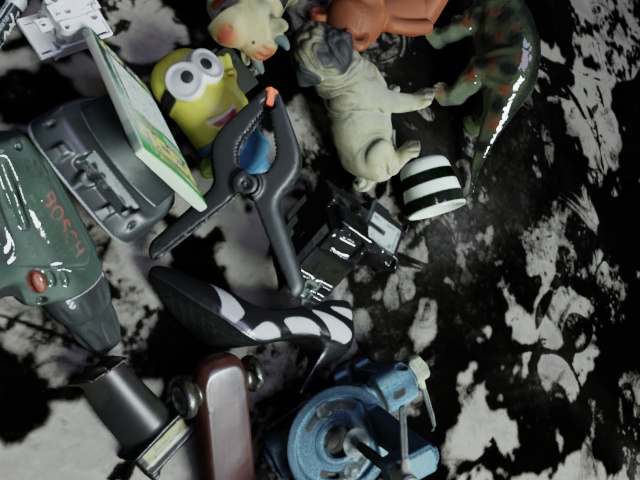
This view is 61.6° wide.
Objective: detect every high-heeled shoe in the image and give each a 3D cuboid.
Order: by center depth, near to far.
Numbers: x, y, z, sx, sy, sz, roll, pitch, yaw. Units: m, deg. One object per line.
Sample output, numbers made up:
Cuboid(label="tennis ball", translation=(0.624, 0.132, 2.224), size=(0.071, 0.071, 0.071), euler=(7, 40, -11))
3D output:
Cuboid(label="high-heeled shoe", translation=(-0.061, 0.068, 0.614), size=(0.248, 0.086, 0.145), euler=(42, 49, -18))

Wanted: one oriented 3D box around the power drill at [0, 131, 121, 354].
Cuboid(label="power drill", translation=(-0.266, 0.045, 0.419), size=(0.207, 0.086, 0.231), euler=(-33, 128, -42))

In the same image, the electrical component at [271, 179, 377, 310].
Cuboid(label="electrical component", translation=(-0.001, -0.002, 0.627), size=(0.058, 0.115, 0.134), euler=(34, 21, -26))

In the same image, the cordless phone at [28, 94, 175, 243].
Cuboid(label="cordless phone", translation=(-0.245, -0.041, 0.515), size=(0.184, 0.089, 0.146), euler=(-40, 106, -21))

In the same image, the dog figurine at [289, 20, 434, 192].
Cuboid(label="dog figurine", translation=(0.027, -0.162, 0.680), size=(0.190, 0.121, 0.172), euler=(15, 88, -34))

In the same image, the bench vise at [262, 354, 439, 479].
Cuboid(label="bench vise", translation=(0.057, 0.203, 0.577), size=(0.224, 0.241, 0.128), euler=(-13, 94, -20))

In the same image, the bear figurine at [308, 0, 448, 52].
Cuboid(label="bear figurine", translation=(0.090, -0.343, 0.762), size=(0.196, 0.131, 0.120), euler=(-20, 55, -39))

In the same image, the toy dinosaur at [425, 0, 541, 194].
Cuboid(label="toy dinosaur", translation=(0.275, -0.291, 0.835), size=(0.131, 0.192, 0.404), euler=(-9, 85, -33))

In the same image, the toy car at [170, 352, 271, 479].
Cuboid(label="toy car", translation=(-0.100, 0.210, 0.555), size=(0.089, 0.053, 0.202), euler=(-16, 111, -38))

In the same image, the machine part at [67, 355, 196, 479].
Cuboid(label="machine part", translation=(-0.180, 0.168, 0.528), size=(0.084, 0.039, 0.138), euler=(-45, 119, -23))

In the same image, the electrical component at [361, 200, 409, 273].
Cuboid(label="electrical component", translation=(0.060, -0.013, 0.722), size=(0.119, 0.048, 0.075), euler=(29, 66, -27))

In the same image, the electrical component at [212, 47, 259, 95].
Cuboid(label="electrical component", translation=(-0.111, -0.204, 0.657), size=(0.063, 0.021, 0.094), euler=(52, 58, -15))

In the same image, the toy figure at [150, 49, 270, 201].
Cuboid(label="toy figure", translation=(-0.118, -0.127, 0.605), size=(0.180, 0.089, 0.082), euler=(56, 40, -24))

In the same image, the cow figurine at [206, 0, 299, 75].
Cuboid(label="cow figurine", translation=(-0.075, -0.288, 0.646), size=(0.127, 0.085, 0.195), euler=(44, 46, -18))
